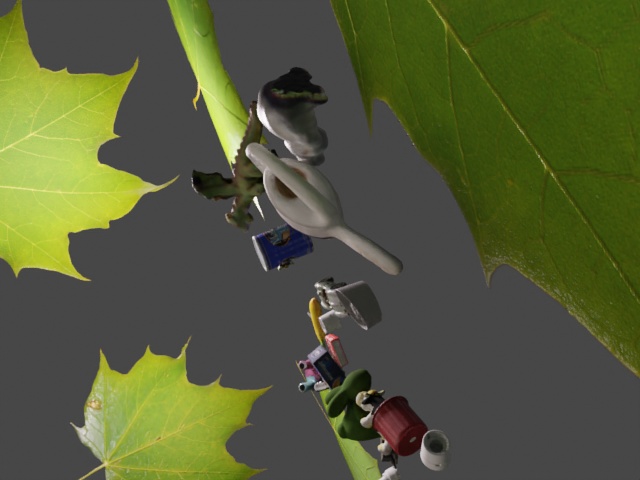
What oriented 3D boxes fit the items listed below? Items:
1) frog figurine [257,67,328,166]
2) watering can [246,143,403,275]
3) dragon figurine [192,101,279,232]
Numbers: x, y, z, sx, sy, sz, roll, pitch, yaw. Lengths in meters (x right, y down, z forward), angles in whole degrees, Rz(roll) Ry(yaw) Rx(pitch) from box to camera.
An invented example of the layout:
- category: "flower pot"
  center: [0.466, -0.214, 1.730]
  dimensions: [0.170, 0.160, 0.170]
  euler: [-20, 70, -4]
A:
- category: "frog figurine"
  center: [-0.047, -0.196, 0.889]
  dimensions: [0.139, 0.124, 0.155]
  euler: [36, 139, 30]
- category: "watering can"
  center: [0.003, -0.046, 0.921]
  dimensions: [0.350, 0.104, 0.222]
  euler: [42, 177, 11]
- category: "dragon figurine"
  center: [-0.234, -0.182, 1.424]
  dimensions: [0.125, 0.243, 0.400]
  euler: [-119, 12, -45]
